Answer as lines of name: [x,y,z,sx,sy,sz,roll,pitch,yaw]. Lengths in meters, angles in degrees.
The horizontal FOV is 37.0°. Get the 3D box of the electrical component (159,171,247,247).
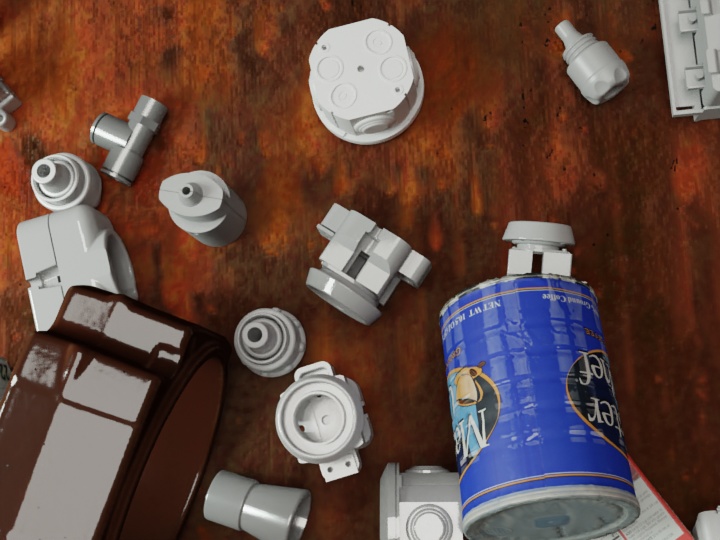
electrical component: [-0.108,-0.045,0.736,0.043,0.081,0.043,-1,80,7]

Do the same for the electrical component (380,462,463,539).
electrical component: [0.039,0.163,0.683,0.051,0.080,0.080,-1,80,2]

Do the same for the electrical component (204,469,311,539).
electrical component: [-0.070,0.158,0.717,0.065,0.044,0.044,15,82,14]

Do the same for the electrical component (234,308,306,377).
electrical component: [-0.064,0.047,0.724,0.048,0.062,0.048,-1,81,7]

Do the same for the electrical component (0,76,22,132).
electrical component: [-0.285,-0.134,0.786,0.048,0.055,0.066,-41,78,-1]

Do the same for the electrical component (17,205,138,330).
electrical component: [-0.195,0.006,0.752,0.059,0.053,0.095,-16,79,4]

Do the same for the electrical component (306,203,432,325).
electrical component: [0.000,0.000,0.727,0.078,0.058,0.057,32,82,12]

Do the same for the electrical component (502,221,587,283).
electrical component: [0.118,-0.003,0.719,0.066,0.048,0.055,5,89,8]

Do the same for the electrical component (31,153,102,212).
electrical component: [-0.211,-0.062,0.761,0.043,0.062,0.043,-1,81,7]

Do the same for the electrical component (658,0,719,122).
electrical component: [0.246,-0.169,0.723,0.079,0.063,0.121,-5,80,6]

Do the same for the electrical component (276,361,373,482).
electrical component: [-0.024,0.099,0.713,0.058,0.057,0.078,-18,79,4]

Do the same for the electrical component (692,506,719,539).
electrical component: [0.231,0.182,0.662,0.042,0.081,0.063,-4,57,6]

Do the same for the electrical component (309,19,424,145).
electrical component: [0.004,-0.132,0.752,0.080,0.051,0.080,-1,80,7]

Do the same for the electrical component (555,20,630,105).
electrical component: [0.157,-0.147,0.745,0.035,0.035,0.061,-34,75,0]
